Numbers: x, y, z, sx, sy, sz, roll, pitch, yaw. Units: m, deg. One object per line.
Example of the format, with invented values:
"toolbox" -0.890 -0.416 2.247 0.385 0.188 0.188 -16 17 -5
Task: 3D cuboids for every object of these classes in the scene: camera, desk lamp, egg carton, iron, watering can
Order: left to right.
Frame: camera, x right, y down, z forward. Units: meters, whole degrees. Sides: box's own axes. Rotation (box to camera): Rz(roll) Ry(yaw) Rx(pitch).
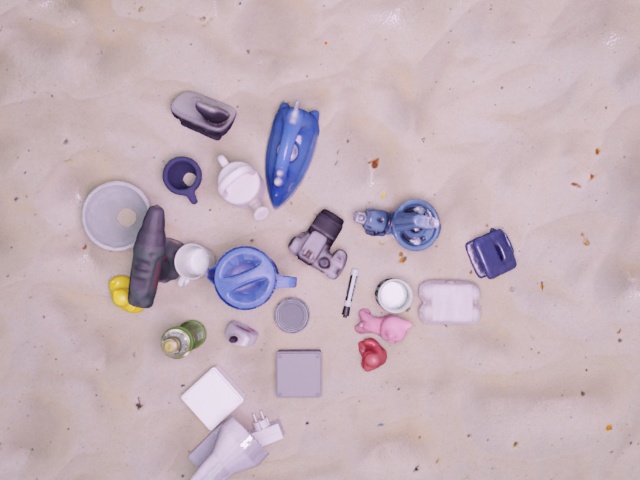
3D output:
"desk lamp" -0.213 0.489 1.295 0.203 0.213 0.118 -45 88 -1
"watering can" -0.180 -0.126 1.325 0.173 0.194 0.101 31 88 1
"iron" -0.078 -0.202 1.354 0.118 0.141 0.258 13 88 1
"camera" 0.013 0.005 1.368 0.143 0.101 0.137 32 88 1
"egg carton" 0.312 0.150 1.379 0.150 0.069 0.107 0 88 0

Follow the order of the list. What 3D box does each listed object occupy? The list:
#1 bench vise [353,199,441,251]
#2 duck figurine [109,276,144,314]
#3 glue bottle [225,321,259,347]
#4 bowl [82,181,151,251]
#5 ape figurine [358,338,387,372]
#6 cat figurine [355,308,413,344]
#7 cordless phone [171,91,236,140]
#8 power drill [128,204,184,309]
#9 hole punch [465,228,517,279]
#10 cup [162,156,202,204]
"bench vise" 0.186 -0.029 1.310 0.207 0.219 0.121 -10 88 0
"duck figurine" -0.469 0.132 1.370 0.077 0.086 0.104 -42 88 -1
"glue bottle" -0.188 0.222 1.324 0.078 0.173 0.037 23 88 1
"bowl" -0.478 -0.056 1.382 0.167 0.074 0.167 0 88 0
"ape figurine" 0.124 0.278 1.363 0.076 0.092 0.078 24 88 1
"cat figurine" 0.150 0.207 1.353 0.128 0.117 0.067 10 88 1
"cordless phone" -0.281 -0.308 1.336 0.147 0.185 0.094 20 88 1
"power drill" -0.375 0.039 1.312 0.075 0.208 0.230 12 88 1
"hole punch" 0.415 0.031 1.372 0.101 0.091 0.109 -23 88 -1
"cup" -0.315 -0.137 1.375 0.091 0.095 0.118 -26 88 -1
